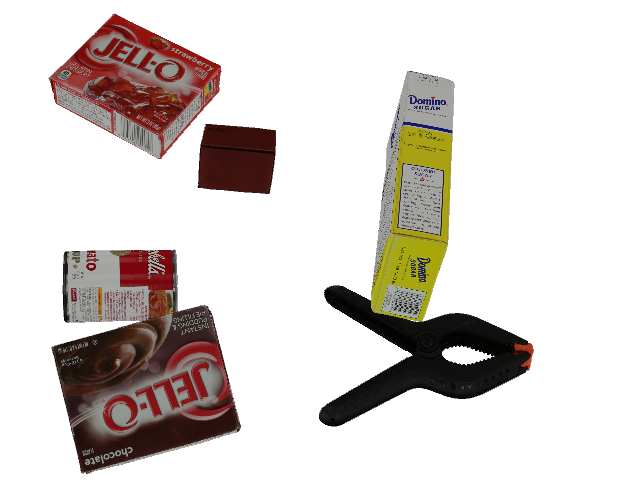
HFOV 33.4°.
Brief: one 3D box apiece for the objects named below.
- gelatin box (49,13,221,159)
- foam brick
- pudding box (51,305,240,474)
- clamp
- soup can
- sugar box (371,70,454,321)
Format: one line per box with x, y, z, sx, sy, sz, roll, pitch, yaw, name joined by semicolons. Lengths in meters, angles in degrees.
-0.123;-0.105;0.713;0.089;0.073;0.030;28;-33;12;gelatin box
-0.086;-0.086;1.116;0.078;0.051;0.053;5;31;-2;foam brick
-0.120;0.104;0.740;0.113;0.090;0.039;-16;-14;-6;pudding box
0.096;0.117;1.021;0.210;0.164;0.036;6;-43;7;clamp
-0.185;0.043;0.989;0.102;0.068;0.068;0;0;-10;soup can
0.072;-0.036;0.809;0.048;0.176;0.093;12;-41;0;sugar box
